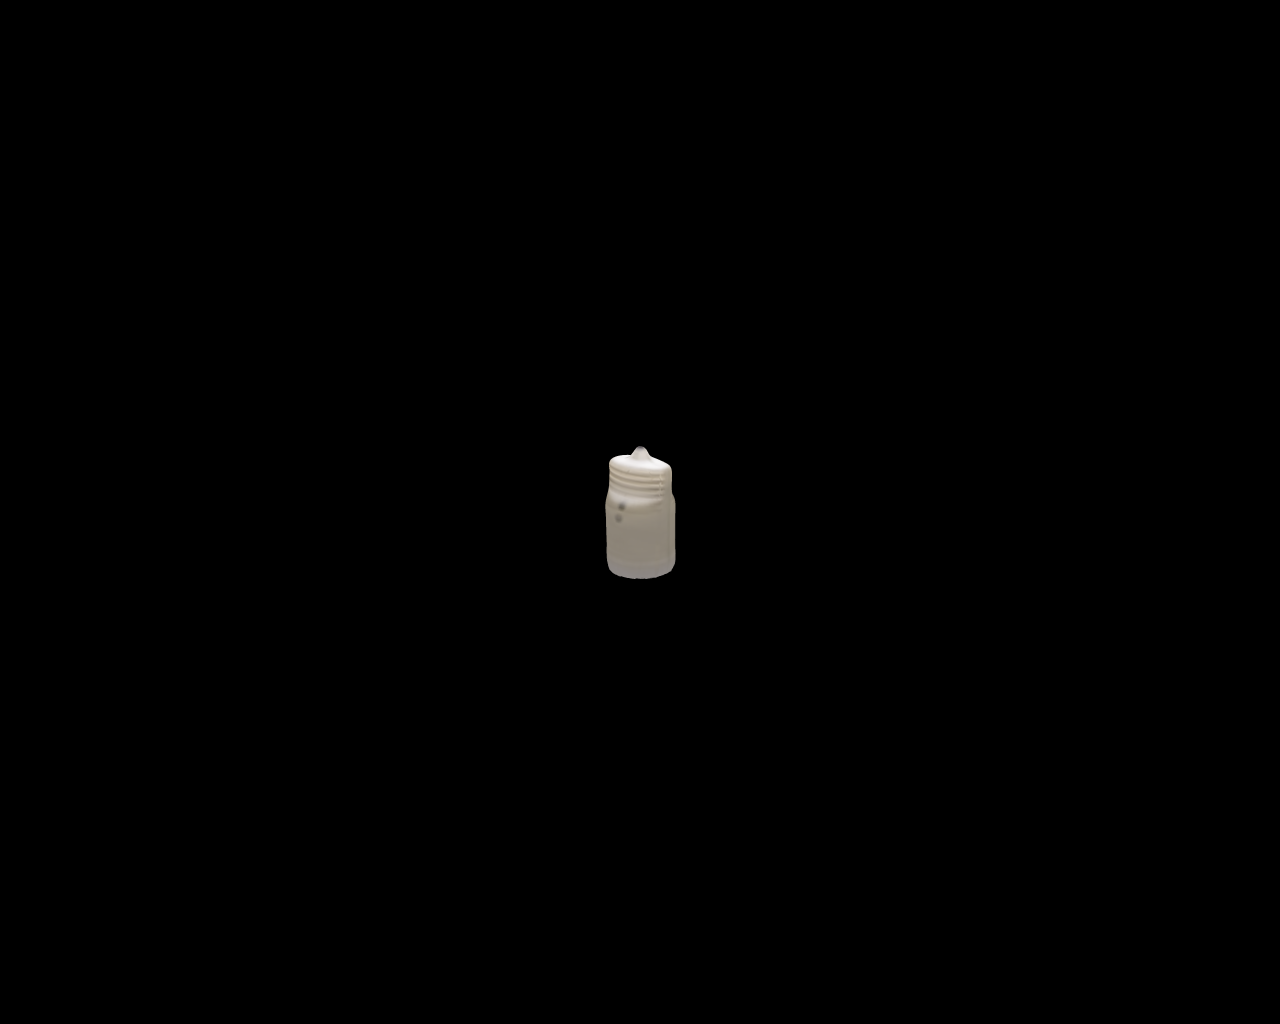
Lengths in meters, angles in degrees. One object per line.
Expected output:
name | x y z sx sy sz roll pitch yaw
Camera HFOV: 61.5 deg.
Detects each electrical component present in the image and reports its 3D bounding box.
electrical component | 0.001 -0.003 0.650 0.043 0.080 0.043 0 20 0
